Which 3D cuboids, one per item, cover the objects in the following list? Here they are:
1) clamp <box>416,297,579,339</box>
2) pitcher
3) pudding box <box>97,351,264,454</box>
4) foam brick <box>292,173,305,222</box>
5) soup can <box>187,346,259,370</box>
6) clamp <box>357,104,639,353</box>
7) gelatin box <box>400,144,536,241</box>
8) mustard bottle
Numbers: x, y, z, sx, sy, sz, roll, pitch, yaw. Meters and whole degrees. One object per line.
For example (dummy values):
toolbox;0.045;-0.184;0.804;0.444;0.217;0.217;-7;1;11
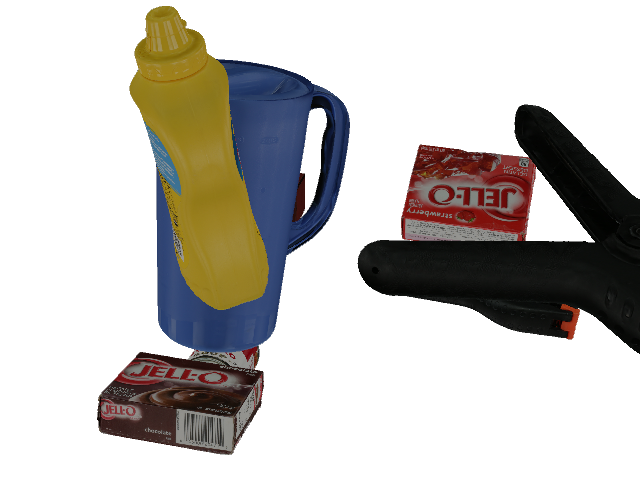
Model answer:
clamp;0.162;0.044;0.999;0.172;0.039;0.120;20;32;20
pitcher;-0.072;-0.030;0.934;0.149;0.243;0.144;15;24;19
pudding box;-0.111;0.129;0.862;0.113;0.039;0.090;9;19;9
foam brick;-0.061;-0.055;1.339;0.078;0.053;0.051;7;29;11
soup can;-0.109;0.137;1.144;0.068;0.068;0.102;0;15;9
clamp;0.133;0.013;0.487;0.210;0.036;0.164;31;49;31
gelatin box;0.109;-0.031;0.779;0.089;0.073;0.030;8;-37;11
mustard bottle;-0.077;-0.055;0.658;0.058;0.191;0.096;-17;40;-9
